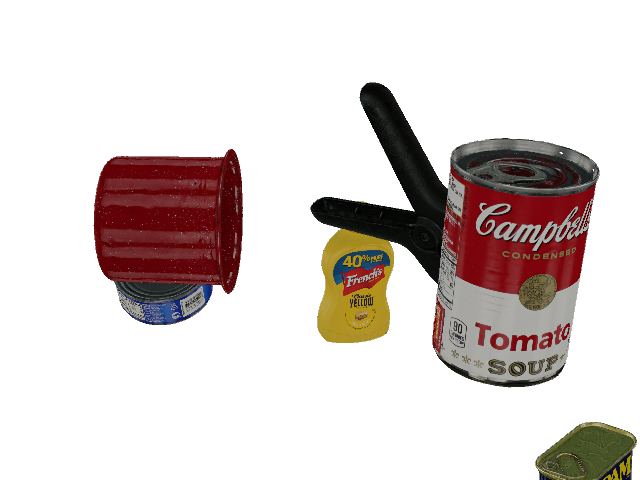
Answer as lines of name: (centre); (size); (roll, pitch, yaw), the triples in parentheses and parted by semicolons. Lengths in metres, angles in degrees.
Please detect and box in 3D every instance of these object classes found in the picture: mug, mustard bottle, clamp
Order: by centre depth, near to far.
mug: (-0.096, -0.013, 0.701); (0.081, 0.093, 0.117); (1, 0, 4)
clamp: (0.088, -0.021, 0.834); (0.210, 0.165, 0.036); (35, 54, 16)
mustard bottle: (0.049, 0.040, 1.406); (0.096, 0.192, 0.058); (-4, 25, -16)

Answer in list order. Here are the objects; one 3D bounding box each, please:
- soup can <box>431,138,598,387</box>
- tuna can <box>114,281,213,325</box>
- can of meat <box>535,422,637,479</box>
soup can: (0.091, 0.010, 0.511); (0.068, 0.102, 0.068); (3, 24, -1)
tuna can: (-0.138, 0.034, 0.945); (0.086, 0.034, 0.086); (-2, 43, 2)
can of meat: (0.236, 0.223, 0.947); (0.058, 0.084, 0.101); (14, 26, 41)
